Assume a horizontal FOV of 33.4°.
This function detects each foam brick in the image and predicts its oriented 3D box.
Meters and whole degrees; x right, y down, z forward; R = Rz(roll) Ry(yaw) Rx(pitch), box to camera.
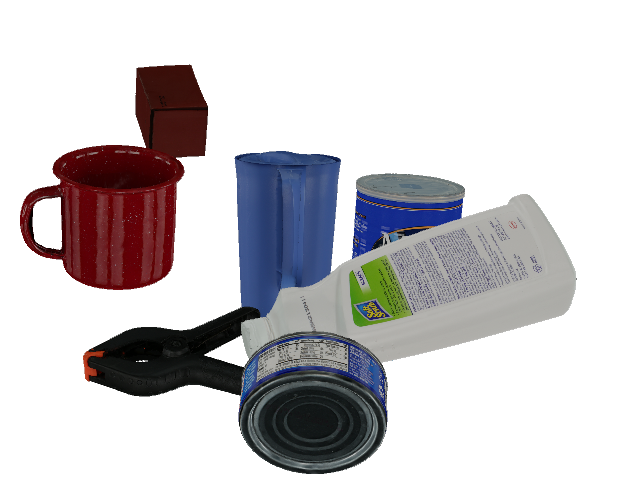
[{"bbox_3d":[-0.135,-0.117,0.960,0.053,0.051,0.078,-5,39,-17],"label":"foam brick"}]

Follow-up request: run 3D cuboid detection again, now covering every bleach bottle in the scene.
[{"bbox_3d":[0.061,0.040,0.817,0.250,0.102,0.068,-14,-40,-12],"label":"bleach bottle"}]

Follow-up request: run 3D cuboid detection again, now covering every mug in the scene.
[{"bbox_3d":[-0.158,-0.015,0.775,0.117,0.081,0.093,-7,27,-25],"label":"mug"}]

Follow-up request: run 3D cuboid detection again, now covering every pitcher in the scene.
[{"bbox_3d":[-0.044,0.011,1.349,0.145,0.243,0.148,10,14,38],"label":"pitcher"}]

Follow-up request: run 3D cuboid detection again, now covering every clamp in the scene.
[{"bbox_3d":[-0.123,0.099,0.961,0.171,0.039,0.120,3,26,-5],"label":"clamp"}]

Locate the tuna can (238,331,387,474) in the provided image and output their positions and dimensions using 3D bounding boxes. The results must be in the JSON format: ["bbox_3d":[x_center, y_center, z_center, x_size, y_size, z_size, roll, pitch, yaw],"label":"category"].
[{"bbox_3d":[-0.004,0.094,0.610,0.086,0.086,0.033,0,38,2],"label":"tuna can"}]

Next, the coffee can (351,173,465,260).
[{"bbox_3d":[0.080,0.014,1.019,0.103,0.140,0.103,3,14,-1],"label":"coffee can"}]
